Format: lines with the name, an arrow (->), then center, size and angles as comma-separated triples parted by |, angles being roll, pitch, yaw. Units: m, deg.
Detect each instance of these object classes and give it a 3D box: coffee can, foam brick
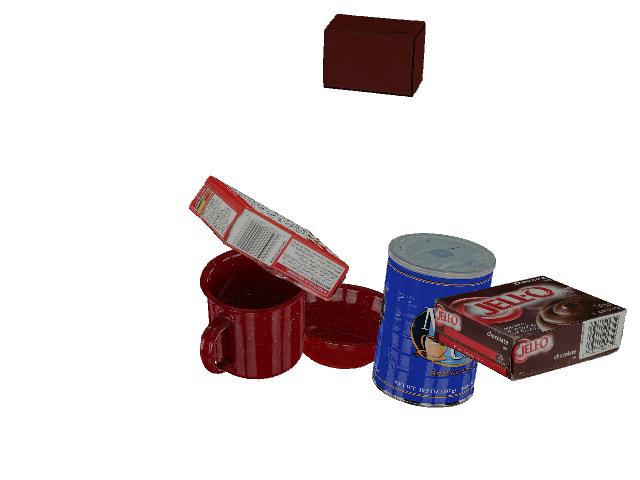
coffee can -> 0.108, 0.076, 1.035 | 0.103, 0.140, 0.103 | 5, 20, -2
foam brick -> 0.044, -0.154, 0.888 | 0.078, 0.051, 0.053 | 8, 28, 13

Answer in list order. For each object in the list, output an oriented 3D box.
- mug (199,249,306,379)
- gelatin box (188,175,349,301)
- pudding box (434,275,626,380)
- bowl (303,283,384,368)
mug -> -0.061, 0.070, 0.904 | 0.093, 0.081, 0.117 | 20, 39, 25
gelatin box -> -0.033, -0.001, 0.689 | 0.089, 0.030, 0.073 | 31, 5, -30
pudding box -> 0.155, 0.063, 0.795 | 0.113, 0.039, 0.090 | -8, 20, -32
bowl -> 0.026, 0.111, 1.310 | 0.162, 0.055, 0.162 | 4, 24, -2
